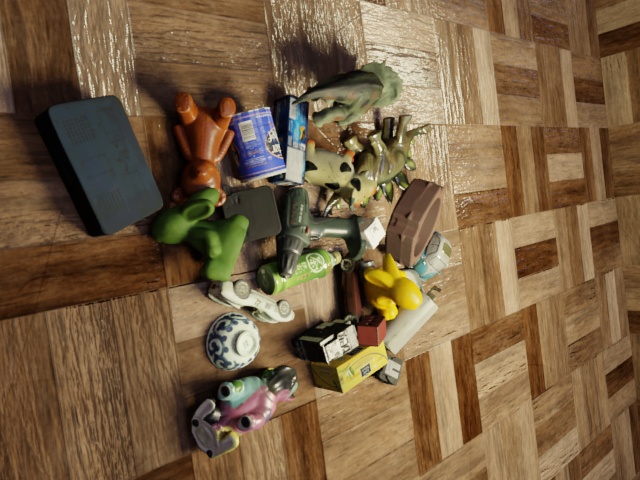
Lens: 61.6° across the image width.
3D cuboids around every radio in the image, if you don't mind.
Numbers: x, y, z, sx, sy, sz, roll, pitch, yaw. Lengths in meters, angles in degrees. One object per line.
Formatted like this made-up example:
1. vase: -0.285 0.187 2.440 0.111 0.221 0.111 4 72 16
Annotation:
1. radio: -0.382 -0.132 0.946 0.131 0.073 0.229 -32 109 -39

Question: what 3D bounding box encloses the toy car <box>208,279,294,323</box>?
1. toy car: -0.142 0.133 1.136 0.201 0.074 0.056 31 63 -35

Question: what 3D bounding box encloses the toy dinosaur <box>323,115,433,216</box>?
1. toy dinosaur: 0.148 -0.190 1.398 0.471 0.105 0.198 -33 113 -29

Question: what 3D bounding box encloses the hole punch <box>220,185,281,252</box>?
1. hole punch: -0.152 -0.055 1.146 0.116 0.092 0.142 -13 100 -11

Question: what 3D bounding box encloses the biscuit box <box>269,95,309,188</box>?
1. biscuit box: -0.071 -0.225 1.232 0.059 0.063 0.202 9 80 -40

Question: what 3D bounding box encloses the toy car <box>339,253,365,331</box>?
1. toy car: 0.077 0.126 1.334 0.089 0.053 0.202 -4 88 -70

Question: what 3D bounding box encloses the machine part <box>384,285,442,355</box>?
1. machine part: 0.220 0.208 1.377 0.243 0.079 0.079 -47 120 -4

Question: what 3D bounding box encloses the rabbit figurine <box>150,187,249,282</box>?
1. rabbit figurine: -0.233 -0.015 1.024 0.170 0.121 0.159 20 113 -16

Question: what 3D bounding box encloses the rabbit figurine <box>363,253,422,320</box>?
1. rabbit figurine: 0.183 0.112 1.302 0.122 0.173 0.162 -36 108 -12

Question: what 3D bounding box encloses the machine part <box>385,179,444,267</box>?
1. machine part: 0.249 -0.048 1.429 0.201 0.087 0.200 -57 158 -28

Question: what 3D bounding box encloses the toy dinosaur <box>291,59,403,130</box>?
1. toy dinosaur: 0.083 -0.345 1.254 0.131 0.192 0.405 60 23 -7

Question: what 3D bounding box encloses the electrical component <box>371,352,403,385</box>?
1. electrical component: 0.187 0.347 1.430 0.119 0.048 0.075 37 65 -32

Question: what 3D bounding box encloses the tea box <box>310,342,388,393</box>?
1. tea box: 0.072 0.297 1.299 0.169 0.098 0.068 -21 100 -43

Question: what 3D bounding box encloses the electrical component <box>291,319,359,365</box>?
1. electrical component: 0.020 0.232 1.246 0.134 0.115 0.058 -24 105 -38

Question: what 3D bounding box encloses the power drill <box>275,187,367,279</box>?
1. power drill: -0.002 -0.004 1.213 0.207 0.086 0.232 6 58 -18

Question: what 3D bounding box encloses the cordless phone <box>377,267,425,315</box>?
1. cordless phone: 0.188 0.163 1.433 0.184 0.089 0.146 -23 103 -21

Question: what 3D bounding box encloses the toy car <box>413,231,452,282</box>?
1. toy car: 0.325 0.038 1.537 0.109 0.103 0.161 42 63 -32

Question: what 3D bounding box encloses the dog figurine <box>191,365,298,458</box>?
1. dog figurine: -0.140 0.336 1.106 0.108 0.191 0.219 50 20 16

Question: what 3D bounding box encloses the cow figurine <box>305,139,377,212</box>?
1. cow figurine: 0.040 -0.147 1.261 0.195 0.085 0.127 17 82 2

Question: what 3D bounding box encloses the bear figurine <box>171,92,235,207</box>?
1. bear figurine: -0.232 -0.169 1.049 0.120 0.132 0.196 6 78 -11
